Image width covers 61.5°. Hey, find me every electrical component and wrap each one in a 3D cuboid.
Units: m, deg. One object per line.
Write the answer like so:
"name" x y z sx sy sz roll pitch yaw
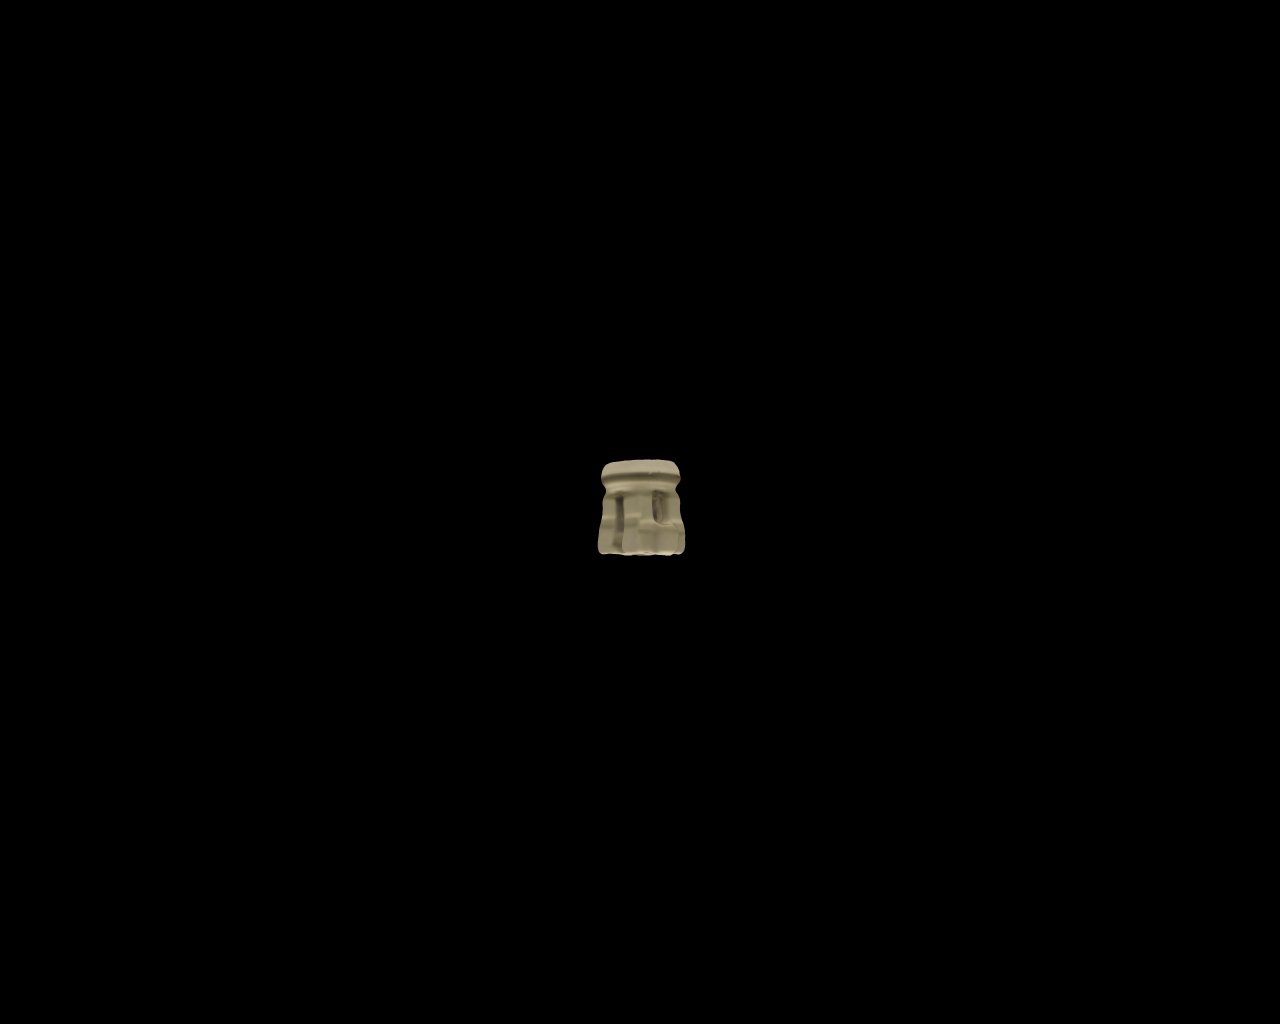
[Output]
"electrical component" 0.001 -0.003 0.650 0.048 0.055 0.066 4 -6 -39
